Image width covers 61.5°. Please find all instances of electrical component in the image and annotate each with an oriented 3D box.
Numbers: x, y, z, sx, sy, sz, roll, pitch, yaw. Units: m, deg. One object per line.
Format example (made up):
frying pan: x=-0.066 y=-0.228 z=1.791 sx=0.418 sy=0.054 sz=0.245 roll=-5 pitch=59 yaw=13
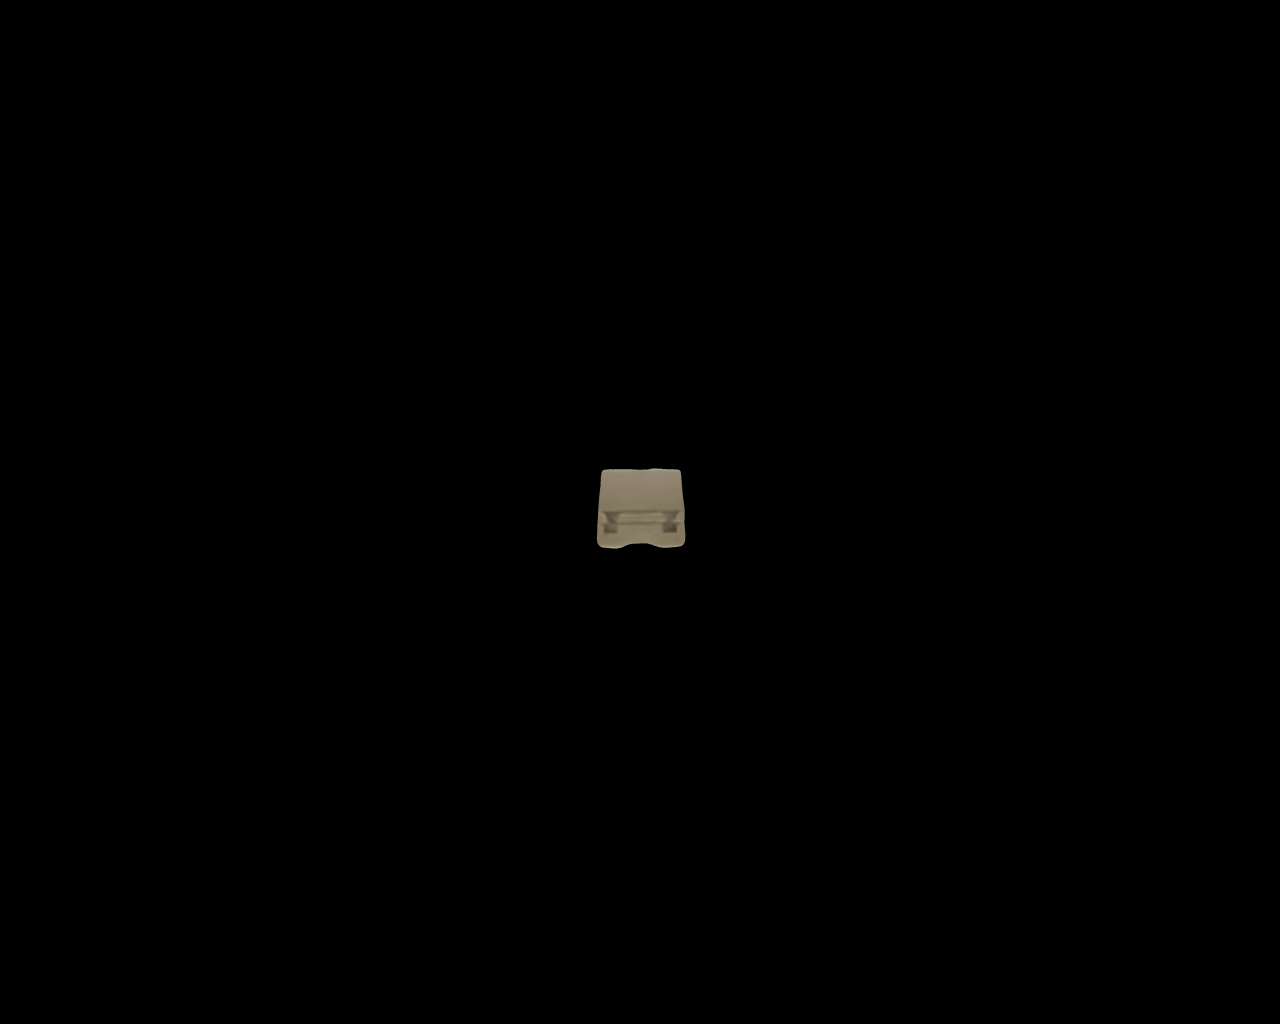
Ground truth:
electrical component: x=0.001 y=-0.003 z=0.650 sx=0.055 sy=0.047 sz=0.055 roll=0 pitch=0 yaw=0
